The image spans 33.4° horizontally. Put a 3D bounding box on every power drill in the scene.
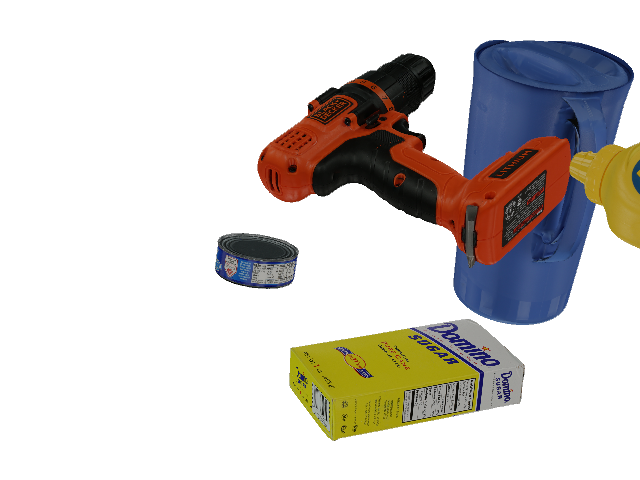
[{"bbox_3d":[0.077,-0.064,0.755,0.188,0.057,0.184,23,49,34],"label":"power drill"}]

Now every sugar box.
[{"bbox_3d":[0.072,0.113,0.896,0.176,0.048,0.093,-10,26,-21],"label":"sugar box"}]

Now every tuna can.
[{"bbox_3d":[-0.067,0.021,1.121,0.086,0.034,0.086,8,16,-3],"label":"tuna can"}]

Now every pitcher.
[{"bbox_3d":[0.188,-0.045,0.939,0.145,0.243,0.149,21,33,27],"label":"pitcher"}]

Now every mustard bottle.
[{"bbox_3d":[0.238,-0.020,0.663,0.096,0.058,0.192,-30,38,-32],"label":"mustard bottle"}]
